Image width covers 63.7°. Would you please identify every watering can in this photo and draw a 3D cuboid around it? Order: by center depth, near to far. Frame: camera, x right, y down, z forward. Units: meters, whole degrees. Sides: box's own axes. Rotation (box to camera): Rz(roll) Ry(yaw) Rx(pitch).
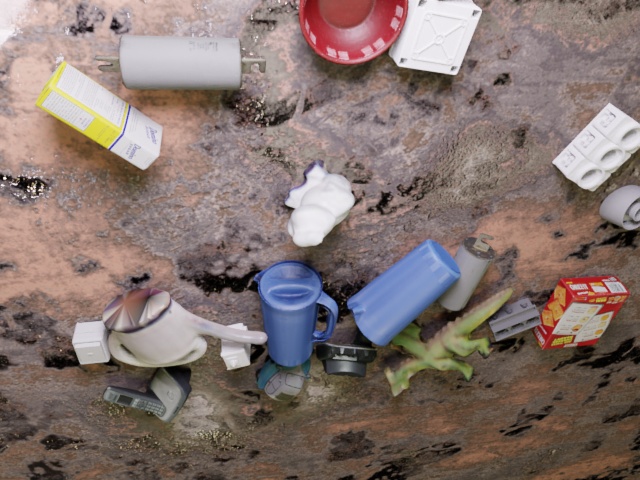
[{"bbox_3d":[-0.305,0.188,1.093,0.347,0.106,0.219,-14,132,11],"label":"watering can"}]

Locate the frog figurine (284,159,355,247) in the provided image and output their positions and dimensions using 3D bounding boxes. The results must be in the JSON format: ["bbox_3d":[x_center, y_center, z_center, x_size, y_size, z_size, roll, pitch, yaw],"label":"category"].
[{"bbox_3d":[0.003,-0.047,0.932,0.136,0.163,0.121,-32,131,16],"label":"frog figurine"}]

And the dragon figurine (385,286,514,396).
[{"bbox_3d":[0.289,0.245,1.301,0.242,0.125,0.403,15,116,-14],"label":"dragon figurine"}]
